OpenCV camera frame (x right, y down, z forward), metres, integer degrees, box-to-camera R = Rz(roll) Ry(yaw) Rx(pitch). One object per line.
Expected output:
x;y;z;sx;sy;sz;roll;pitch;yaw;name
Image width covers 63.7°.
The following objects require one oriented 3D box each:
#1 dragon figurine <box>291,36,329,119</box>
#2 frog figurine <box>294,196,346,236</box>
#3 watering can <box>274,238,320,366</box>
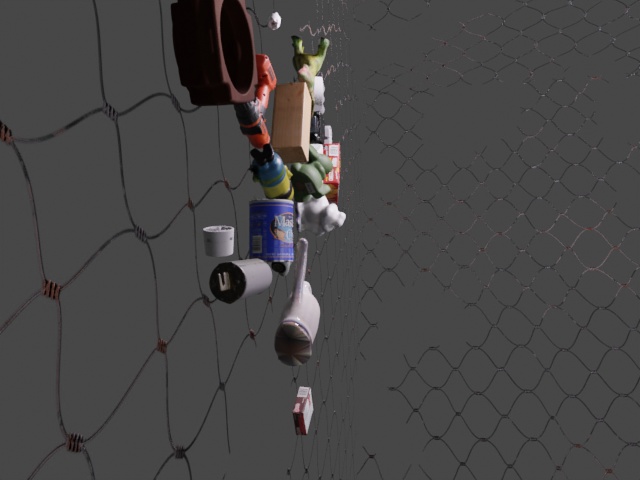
-0.042;-0.502;1.634;0.411;0.122;0.242;-85;180;-87;dragon figurine
0.005;-0.083;1.644;0.121;0.159;0.139;53;37;-72;frog figurine
-0.059;0.188;1.396;0.229;0.104;0.340;-73;162;-57;watering can
